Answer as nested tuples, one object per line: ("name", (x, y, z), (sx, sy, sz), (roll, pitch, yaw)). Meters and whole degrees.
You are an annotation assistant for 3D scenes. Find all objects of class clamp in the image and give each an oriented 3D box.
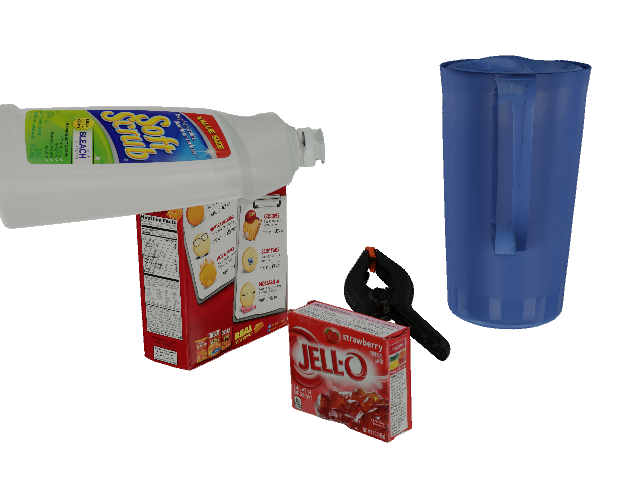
("clamp", (0.080, 0.076, 1.189), (0.120, 0.171, 0.039), (5, -43, -4))

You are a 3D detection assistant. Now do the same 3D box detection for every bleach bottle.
("bleach bottle", (-0.124, -0.068, 0.836), (0.250, 0.102, 0.068), (-6, -44, -7))

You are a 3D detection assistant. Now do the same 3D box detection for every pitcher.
("pitcher", (0.172, -0.044, 0.973), (0.149, 0.243, 0.145), (-11, 18, -34))

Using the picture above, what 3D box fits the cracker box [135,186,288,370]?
("cracker box", (-0.106, 0.002, 1.065), (0.072, 0.214, 0.163), (9, 17, 34))

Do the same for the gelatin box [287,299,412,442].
("gelatin box", (0.018, 0.086, 0.712), (0.089, 0.073, 0.030), (13, 23, 40))
